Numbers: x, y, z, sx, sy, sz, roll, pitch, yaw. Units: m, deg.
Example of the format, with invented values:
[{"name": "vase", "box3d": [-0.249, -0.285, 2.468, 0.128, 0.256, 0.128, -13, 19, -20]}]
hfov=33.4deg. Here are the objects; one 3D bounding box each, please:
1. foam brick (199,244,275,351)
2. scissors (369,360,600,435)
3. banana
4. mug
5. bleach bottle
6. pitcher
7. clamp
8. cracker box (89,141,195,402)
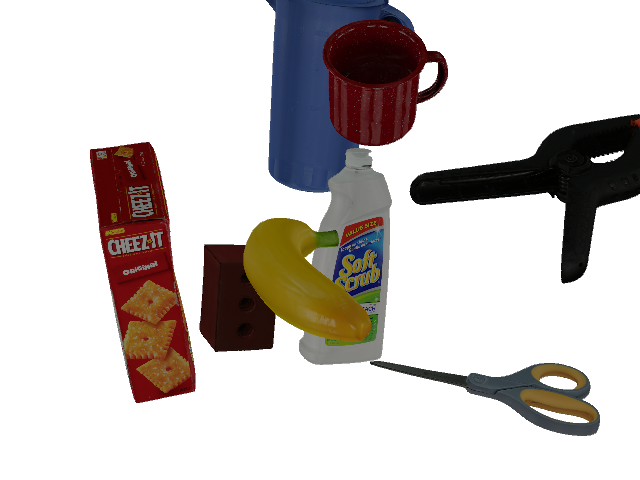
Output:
[{"name": "foam brick", "box3d": [-0.068, 0.046, 0.886, 0.053, 0.078, 0.051, -1, 14, -21]}, {"name": "scissors", "box3d": [0.154, 0.121, 0.953, 0.202, 0.016, 0.096, 19, 31, 20]}, {"name": "banana", "box3d": [-0.014, 0.017, 0.671, 0.069, 0.037, 0.198, -4, 18, -3]}, {"name": "mug", "box3d": [0.060, -0.144, 0.979, 0.117, 0.093, 0.081, -13, -39, -10]}, {"name": "bleach bottle", "box3d": [0.031, 0.017, 1.258, 0.102, 0.251, 0.068, -2, 16, -18]}, {"name": "pitcher", "box3d": [0.011, -0.184, 1.285, 0.144, 0.243, 0.149, -7, 29, -26]}, {"name": "clamp", "box3d": [0.199, -0.043, 0.831, 0.209, 0.036, 0.165, -24, 40, -23]}, {"name": "cracker box", "box3d": [-0.181, 0.031, 1.092, 0.072, 0.214, 0.164, -10, 34, -10]}]
